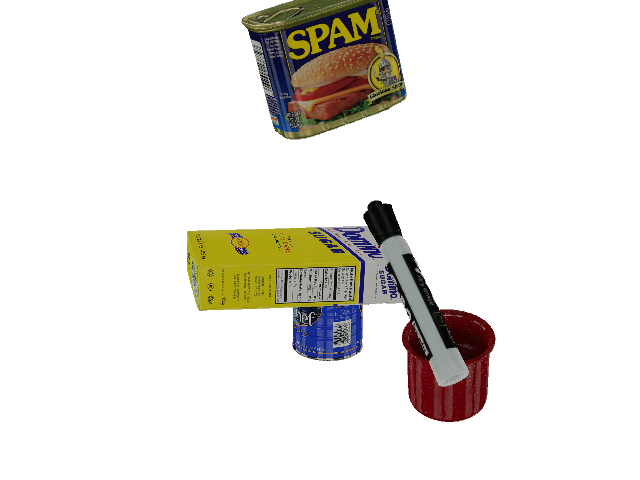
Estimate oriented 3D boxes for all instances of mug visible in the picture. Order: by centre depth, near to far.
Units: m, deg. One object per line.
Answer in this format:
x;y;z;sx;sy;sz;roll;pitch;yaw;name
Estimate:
0.137;0.124;1.095;0.093;0.081;0.117;19;39;31;mug

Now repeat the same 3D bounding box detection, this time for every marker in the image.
0.054;0.028;0.625;0.020;0.121;0.020;-18;-26;-9;marker

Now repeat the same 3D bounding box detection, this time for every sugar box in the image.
-0.020;0.021;0.891;0.176;0.048;0.093;-4;20;-11;sugar box

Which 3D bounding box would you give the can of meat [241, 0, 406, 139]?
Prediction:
0.006;-0.126;0.746;0.102;0.084;0.057;-21;23;-16;can of meat

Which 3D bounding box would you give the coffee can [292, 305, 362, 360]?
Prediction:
0.011;0.086;1.519;0.103;0.140;0.103;0;20;0;coffee can
